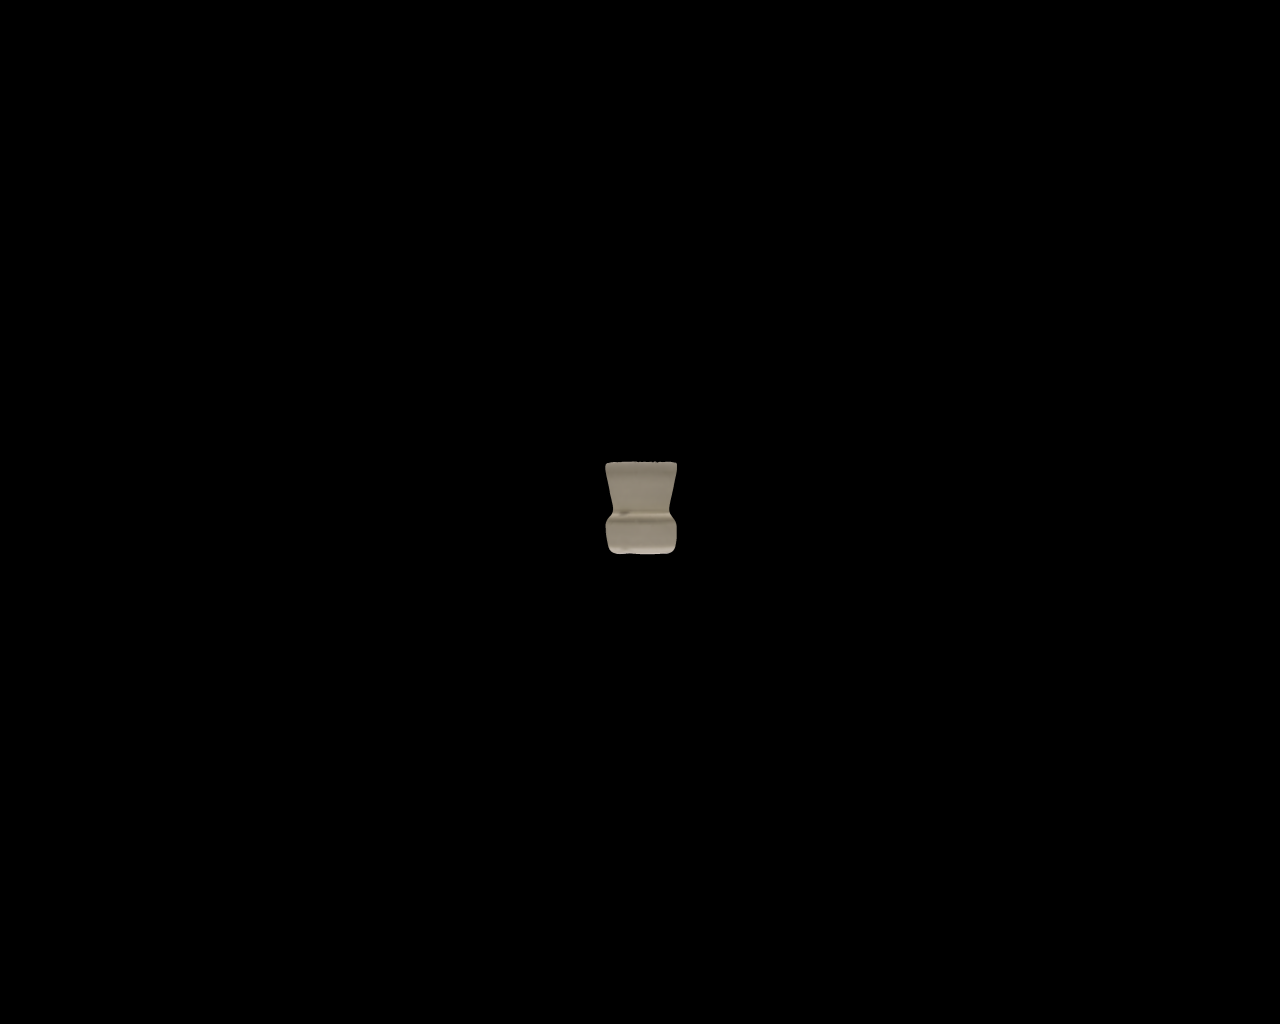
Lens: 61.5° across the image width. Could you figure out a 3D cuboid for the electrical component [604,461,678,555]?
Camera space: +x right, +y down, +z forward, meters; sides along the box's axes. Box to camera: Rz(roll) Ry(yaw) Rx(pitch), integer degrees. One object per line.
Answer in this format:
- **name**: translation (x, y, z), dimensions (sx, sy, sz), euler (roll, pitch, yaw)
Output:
- **electrical component**: translation (0.001, -0.003, 0.650), dimensions (0.045, 0.055, 0.045), euler (0, 0, 0)
